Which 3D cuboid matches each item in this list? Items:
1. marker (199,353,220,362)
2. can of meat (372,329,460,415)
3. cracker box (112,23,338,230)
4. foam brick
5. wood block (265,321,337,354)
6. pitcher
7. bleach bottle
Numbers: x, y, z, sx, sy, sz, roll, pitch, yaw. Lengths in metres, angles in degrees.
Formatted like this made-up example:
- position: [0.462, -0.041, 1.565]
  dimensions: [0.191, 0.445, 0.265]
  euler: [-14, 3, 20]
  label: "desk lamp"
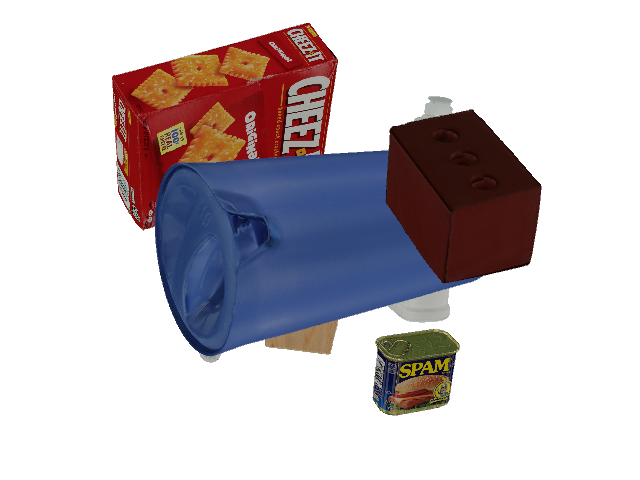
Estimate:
- position: [-0.090, 0.076, 0.993]
  dimensions: [0.020, 0.020, 0.121]
  euler: [0, 22, 8]
  label: "marker"
- position: [0.116, 0.164, 1.325]
  dimensions: [0.102, 0.084, 0.057]
  euler: [-6, 27, -21]
  label: "can of meat"
- position: [-0.096, -0.111, 1.069]
  dimensions: [0.213, 0.072, 0.164]
  euler: [-19, -35, -22]
  label: "cracker box"
- position: [0.074, -0.024, 0.566]
  dimensions: [0.053, 0.051, 0.078]
  euler: [-13, 42, -17]
  label: "foam brick"
- position: [-0.018, 0.032, 1.389]
  dimensions: [0.090, 0.206, 0.090]
  euler: [6, 23, 4]
  label: "wood block"
- position: [0.005, -0.001, 0.789]
  dimensions: [0.242, 0.145, 0.149]
  euler: [-9, 35, -29]
  label: "pitcher"
- position: [0.123, -0.039, 1.234]
  dimensions: [0.068, 0.251, 0.103]
  euler: [-1, 22, -22]
  label: "bleach bottle"
